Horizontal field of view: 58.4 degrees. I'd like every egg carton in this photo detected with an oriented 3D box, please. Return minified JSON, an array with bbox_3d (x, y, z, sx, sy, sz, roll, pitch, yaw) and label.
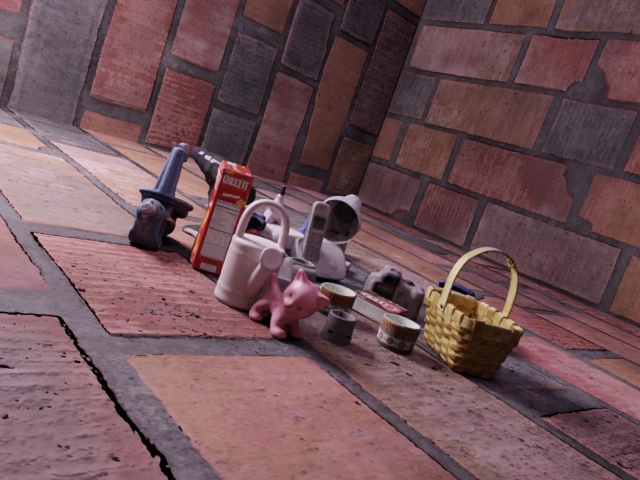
[{"bbox_3d":[-0.099,0.006,1.548,0.151,0.069,0.107,11,13,-44],"label":"egg carton"}]

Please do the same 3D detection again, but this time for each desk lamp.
[{"bbox_3d":[0.049,-0.020,1.554,0.117,0.213,0.203,21,9,10],"label":"desk lamp"}]

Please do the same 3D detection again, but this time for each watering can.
[{"bbox_3d":[-0.109,0.025,1.020,0.101,0.194,0.172,11,13,-44],"label":"watering can"}]

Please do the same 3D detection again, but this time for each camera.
[{"bbox_3d":[0.178,0.115,1.382,0.143,0.101,0.137,20,9,3],"label":"camera"}]

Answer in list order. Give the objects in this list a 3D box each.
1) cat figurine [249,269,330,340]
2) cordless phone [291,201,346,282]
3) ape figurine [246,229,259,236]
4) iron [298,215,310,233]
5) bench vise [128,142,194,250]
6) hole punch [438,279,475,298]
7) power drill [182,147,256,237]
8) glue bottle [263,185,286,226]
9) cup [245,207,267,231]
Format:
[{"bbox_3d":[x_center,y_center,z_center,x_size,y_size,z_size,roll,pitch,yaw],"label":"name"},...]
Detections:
[{"bbox_3d":[-0.048,0.099,0.949,0.067,0.118,0.127,10,13,-46],"label":"cat figurine"},{"bbox_3d":[0.013,0.005,1.419,0.148,0.185,0.093,13,11,-34],"label":"cordless phone"},{"bbox_3d":[-0.159,0.019,1.272,0.075,0.092,0.078,27,12,39],"label":"ape figurine"},{"bbox_3d":[-0.006,-0.036,1.765,0.118,0.141,0.259,23,10,21],"label":"iron"},{"bbox_3d":[-0.317,-0.095,1.209,0.122,0.220,0.207,16,10,-21],"label":"bench vise"},{"bbox_3d":[0.364,0.156,1.560,0.108,0.091,0.101,23,10,19],"label":"hole punch"},{"bbox_3d":[-0.265,-0.106,1.419,0.228,0.208,0.076,25,11,31],"label":"power drill"},{"bbox_3d":[-0.128,-0.073,1.621,0.078,0.173,0.037,9,13,-47],"label":"glue bottle"},{"bbox_3d":[-0.186,-0.027,1.477,0.117,0.095,0.092,27,12,40],"label":"cup"}]
